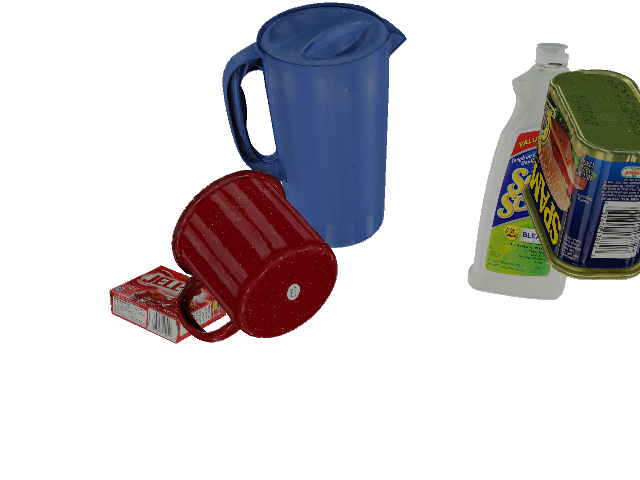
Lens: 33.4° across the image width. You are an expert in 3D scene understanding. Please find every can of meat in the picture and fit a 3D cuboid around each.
[{"bbox_3d":[0.159,-0.041,0.620,0.057,0.084,0.102,0,36,-4],"label":"can of meat"}]

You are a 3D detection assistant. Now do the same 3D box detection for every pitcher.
[{"bbox_3d":[0.000,-0.113,1.116,0.149,0.243,0.144,17,43,25],"label":"pitcher"}]

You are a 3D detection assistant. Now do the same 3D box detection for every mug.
[{"bbox_3d":[-0.051,0.021,0.729,0.082,0.117,0.093,47,2,36],"label":"mug"}]

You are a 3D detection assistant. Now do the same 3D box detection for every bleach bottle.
[{"bbox_3d":[0.209,-0.070,1.064,0.103,0.251,0.068,8,20,15],"label":"bleach bottle"}]

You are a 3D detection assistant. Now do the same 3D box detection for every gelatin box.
[{"bbox_3d":[-0.147,0.059,1.029,0.089,0.030,0.073,20,29,30],"label":"gelatin box"}]
